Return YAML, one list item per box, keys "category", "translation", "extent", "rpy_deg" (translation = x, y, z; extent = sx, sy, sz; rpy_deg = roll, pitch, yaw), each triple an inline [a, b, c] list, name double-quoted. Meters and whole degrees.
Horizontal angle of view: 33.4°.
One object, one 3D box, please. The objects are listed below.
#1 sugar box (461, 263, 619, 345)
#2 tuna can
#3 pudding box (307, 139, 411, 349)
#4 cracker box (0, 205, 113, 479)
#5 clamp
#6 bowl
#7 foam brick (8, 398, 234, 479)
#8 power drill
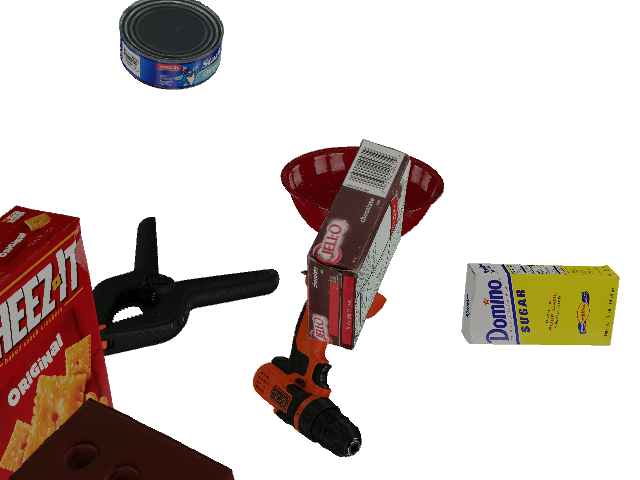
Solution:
- category: "sugar box"
  translation: [0.262, 0.077, 1.281]
  extent: [0.176, 0.093, 0.048]
  rpy_deg: [0, 18, -6]
- category: "tuna can"
  translation: [-0.124, -0.165, 0.888]
  extent: [0.086, 0.086, 0.034]
  rpy_deg: [0, -40, -11]
- category: "pudding box"
  translation: [0.025, 0.003, 0.721]
  extent: [0.039, 0.113, 0.090]
  rpy_deg: [18, -37, 13]
- category: "cracker box"
  translation: [-0.238, 0.106, 0.832]
  extent: [0.072, 0.214, 0.164]
  rpy_deg: [9, 32, 19]
- category: "clamp"
  translation: [-0.162, 0.045, 1.026]
  extent: [0.165, 0.036, 0.209]
  rpy_deg: [26, 36, 25]
- category: "bowl"
  translation: [0.040, -0.038, 1.064]
  extent: [0.162, 0.055, 0.162]
  rpy_deg: [3, 28, -2]
- category: "foam brick"
  translation: [-0.078, 0.112, 0.435]
  extent: [0.078, 0.051, 0.052]
  rpy_deg: [20, 45, 25]
- category: "power drill"
  translation: [0.007, 0.136, 1.241]
  extent: [0.057, 0.188, 0.185]
  rpy_deg: [15, 11, -44]
